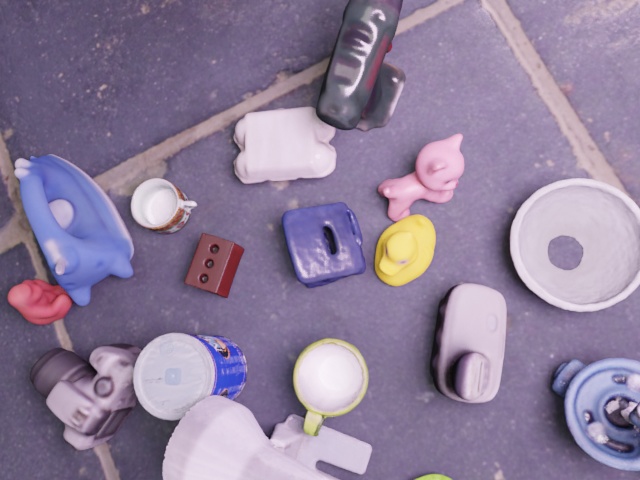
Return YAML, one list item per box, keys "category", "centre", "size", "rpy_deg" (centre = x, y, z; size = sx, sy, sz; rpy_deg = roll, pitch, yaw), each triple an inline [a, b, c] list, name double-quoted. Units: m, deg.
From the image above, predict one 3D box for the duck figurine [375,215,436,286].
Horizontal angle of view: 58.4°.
- category: "duck figurine"
  centre: [0.113, 0.009, 0.764]
  size: [0.077, 0.086, 0.104]
  rpy_deg: [34, 87, 14]

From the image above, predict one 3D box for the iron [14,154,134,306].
- category: "iron"
  centre: [-0.379, -0.039, 0.826]
  size: [0.118, 0.141, 0.258]
  rpy_deg: [-33, 76, 2]

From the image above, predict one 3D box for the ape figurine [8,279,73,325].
- category: "ape figurine"
  centre: [-0.413, 0.086, 0.834]
  size: [0.077, 0.092, 0.076]
  rpy_deg: [44, 89, 14]

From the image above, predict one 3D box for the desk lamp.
- category: "desk lamp"
  centre: [-0.053, 0.266, 0.679]
  size: [0.203, 0.214, 0.118]
  rpy_deg: [16, 83, 12]

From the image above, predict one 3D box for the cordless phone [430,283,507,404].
- category: "cordless phone"
  centre: [0.182, 0.122, 0.681]
  size: [0.094, 0.185, 0.148]
  rpy_deg: [4, 80, 10]

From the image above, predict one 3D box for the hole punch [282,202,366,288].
- category: "hole punch"
  centre: [0.007, 0.003, 0.780]
  size: [0.101, 0.091, 0.108]
  rpy_deg: [-17, 77, 6]

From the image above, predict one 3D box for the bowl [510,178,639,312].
- category: "bowl"
  centre: [0.325, 0.009, 0.735]
  size: [0.167, 0.075, 0.167]
  rpy_deg: [-2, 79, 9]

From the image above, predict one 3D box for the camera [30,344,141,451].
- category: "camera"
  centre: [-0.328, 0.197, 0.795]
  size: [0.136, 0.101, 0.143]
  rpy_deg: [33, 86, 14]

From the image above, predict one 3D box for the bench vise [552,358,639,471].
- category: "bench vise"
  centre: [0.369, 0.204, 0.617]
  size: [0.207, 0.220, 0.121]
  rpy_deg: [22, 84, 13]

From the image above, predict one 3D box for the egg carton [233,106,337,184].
- category: "egg carton"
  centre: [-0.051, -0.135, 0.826]
  size: [0.150, 0.069, 0.107]
  rpy_deg: [-5, 79, 9]

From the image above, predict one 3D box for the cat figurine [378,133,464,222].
- category: "cat figurine"
  centre: [0.138, -0.085, 0.761]
  size: [0.127, 0.118, 0.067]
  rpy_deg: [-26, 76, 4]

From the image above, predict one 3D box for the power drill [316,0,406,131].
- category: "power drill"
  centre: [0.065, -0.240, 0.755]
  size: [0.075, 0.208, 0.230]
  rpy_deg: [20, 83, 13]
